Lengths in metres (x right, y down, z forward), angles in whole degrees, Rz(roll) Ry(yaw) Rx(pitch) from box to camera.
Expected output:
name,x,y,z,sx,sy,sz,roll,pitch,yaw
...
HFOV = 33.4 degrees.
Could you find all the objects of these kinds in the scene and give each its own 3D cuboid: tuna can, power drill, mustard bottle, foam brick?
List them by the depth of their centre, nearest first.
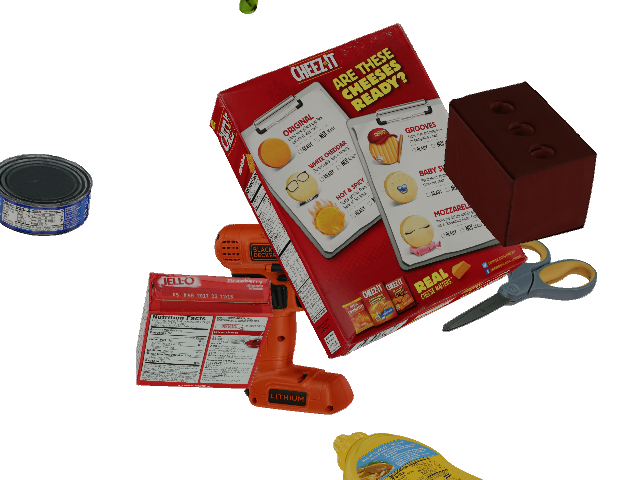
name,x,y,z,sx,sy,sz,roll,pitch,yaw
foam brick,0.110,-0.043,0.601,0.053,0.051,0.078,-15,44,-17
tuna can,-0.243,-0.040,0.930,0.086,0.034,0.086,9,32,-6
mustard bottle,0.076,0.219,0.951,0.096,0.058,0.192,-19,28,-33
power drill,-0.013,0.072,1.043,0.185,0.188,0.057,1,11,30

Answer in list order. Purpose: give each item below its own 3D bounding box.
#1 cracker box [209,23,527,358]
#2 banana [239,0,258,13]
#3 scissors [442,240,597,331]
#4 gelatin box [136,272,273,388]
name,x,y,z,sx,sy,sz,roll,pitch,yaw
cracker box,0.034,-0.038,0.825,0.164,0.214,0.072,-24,-10,-20
banana,-0.108,-0.195,0.683,0.198,0.069,0.037,19,-34,28
scissors,0.161,0.035,0.951,0.201,0.016,0.096,-9,37,-32
gelatin box,-0.072,0.056,0.648,0.073,0.030,0.089,3,-38,-13
